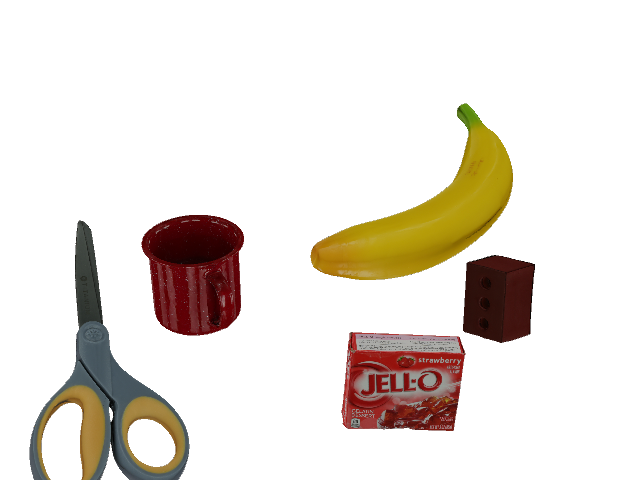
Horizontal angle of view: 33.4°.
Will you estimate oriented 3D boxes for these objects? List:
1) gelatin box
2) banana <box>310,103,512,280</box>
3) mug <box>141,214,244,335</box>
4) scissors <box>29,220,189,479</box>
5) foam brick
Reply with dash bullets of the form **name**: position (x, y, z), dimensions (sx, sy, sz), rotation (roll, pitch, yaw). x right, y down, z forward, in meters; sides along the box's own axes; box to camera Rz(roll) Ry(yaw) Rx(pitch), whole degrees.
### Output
- **gelatin box**: position (0.063, 0.111, 0.831), dimensions (0.089, 0.073, 0.030), rotation (2, 27, -4)
- **banana**: position (0.072, -0.020, 0.667), dimensions (0.070, 0.037, 0.197), rotation (27, 43, 20)
- **mug**: position (-0.109, 0.039, 0.978), dimensions (0.093, 0.081, 0.117), rotation (-18, 35, -28)
- **scissors**: position (-0.118, 0.069, 0.636), dimensions (0.096, 0.201, 0.016), rotation (14, -45, -9)
- **foam brick**: position (0.184, 0.060, 1.103), dimensions (0.051, 0.078, 0.053), rotation (-14, 20, -43)
